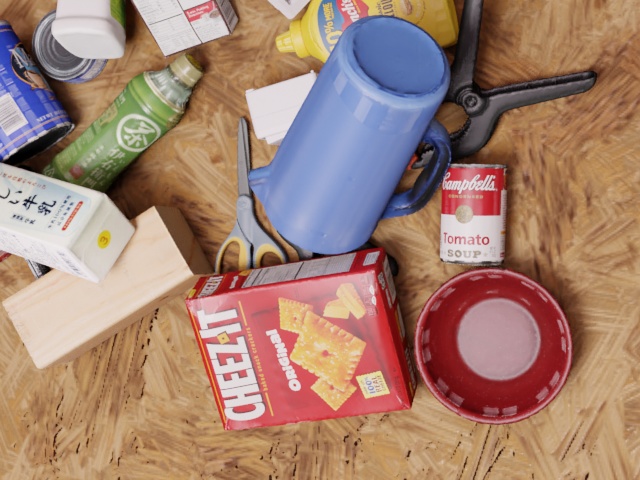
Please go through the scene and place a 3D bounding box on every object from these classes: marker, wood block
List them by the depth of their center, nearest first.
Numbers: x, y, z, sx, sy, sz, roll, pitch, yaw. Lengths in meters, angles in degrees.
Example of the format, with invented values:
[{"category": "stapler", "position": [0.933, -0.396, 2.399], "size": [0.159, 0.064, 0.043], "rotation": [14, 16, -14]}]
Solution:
[{"category": "wood block", "position": [-0.235, 0.053, 1.197], "size": [0.206, 0.090, 0.090], "rotation": [-31, 85, 9]}, {"category": "marker", "position": [-0.321, 0.059, 1.271], "size": [0.020, 0.020, 0.121], "rotation": [-31, 84, 16]}]

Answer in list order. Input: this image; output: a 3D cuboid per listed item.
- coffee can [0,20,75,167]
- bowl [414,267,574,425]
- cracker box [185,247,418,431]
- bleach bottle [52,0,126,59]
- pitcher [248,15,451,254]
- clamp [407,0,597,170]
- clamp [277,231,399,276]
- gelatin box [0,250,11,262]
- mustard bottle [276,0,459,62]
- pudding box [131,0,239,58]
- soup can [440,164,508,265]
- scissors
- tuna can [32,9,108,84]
[{"category": "coffee can", "position": [-0.360, -0.164, 1.216], "size": [0.103, 0.102, 0.140], "rotation": [-32, 92, 16]}, {"category": "bowl", "position": [0.181, 0.107, 1.106], "size": [0.162, 0.055, 0.162], "rotation": [1, 93, 16]}, {"category": "cracker box", "position": [-0.018, 0.109, 1.136], "size": [0.214, 0.072, 0.164], "rotation": [-10, 108, 15]}, {"category": "bleach bottle", "position": [-0.246, -0.333, 1.172], "size": [0.068, 0.102, 0.251], "rotation": [1, 82, 4]}, {"category": "pitcher", "position": [0.044, -0.099, 1.035], "size": [0.145, 0.149, 0.243], "rotation": [48, 146, 12]}, {"category": "clamp", "position": [0.166, -0.145, 1.093], "size": [0.164, 0.036, 0.210], "rotation": [34, 116, -7]}, {"category": "clamp", "position": [-0.008, 0.001, 1.166], "size": [0.120, 0.039, 0.171], "rotation": [-38, 84, 11]}, {"category": "gelatin box", "position": [-0.395, 0.012, 1.262], "size": [0.089, 0.073, 0.030], "rotation": [-35, 84, 15]}, {"category": "mustard bottle", "position": [0.045, -0.231, 1.126], "size": [0.192, 0.058, 0.096], "rotation": [-12, 95, 17]}, {"category": "pudding box", "position": [-0.154, -0.264, 1.163], "size": [0.090, 0.039, 0.113], "rotation": [-14, 125, 21]}, {"category": "soup can", "position": [0.158, -0.028, 1.099], "size": [0.068, 0.068, 0.102], "rotation": [2, 94, 16]}, {"category": "scissors", "position": [-0.067, -0.029, 1.193], "size": [0.096, 0.016, 0.202], "rotation": [15, 97, 14]}, {"category": "tuna can", "position": [-0.289, -0.226, 1.238], "size": [0.086, 0.033, 0.086], "rotation": [1, 93, 16]}]
